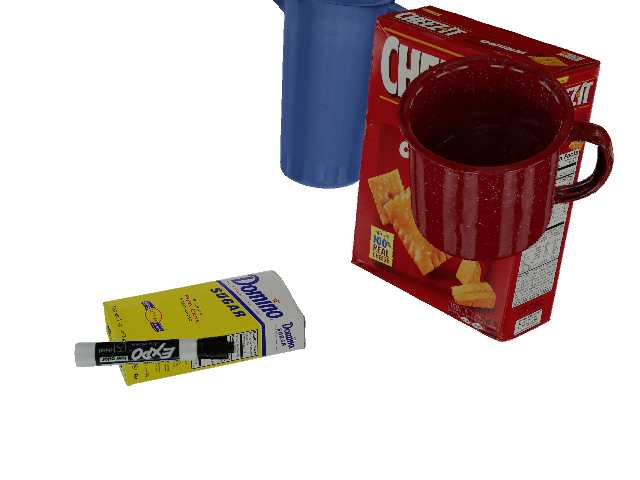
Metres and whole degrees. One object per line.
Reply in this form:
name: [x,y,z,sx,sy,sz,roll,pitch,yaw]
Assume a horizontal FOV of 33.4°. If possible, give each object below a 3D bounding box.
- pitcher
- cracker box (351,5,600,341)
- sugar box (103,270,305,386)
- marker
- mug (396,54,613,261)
pitcher: [0.022,-0.190,1.314,0.144,0.243,0.149,-8,29,-27]
cracker box: [0.108,-0.052,0.814,0.071,0.214,0.164,-20,36,-39]
sugar box: [-0.111,0.080,1.022,0.176,0.048,0.093,-13,33,-16]
marker: [-0.127,0.085,0.820,0.121,0.020,0.020,-3,0,-2]
mug: [0.102,-0.043,0.593,0.117,0.093,0.081,-2,-41,5]
